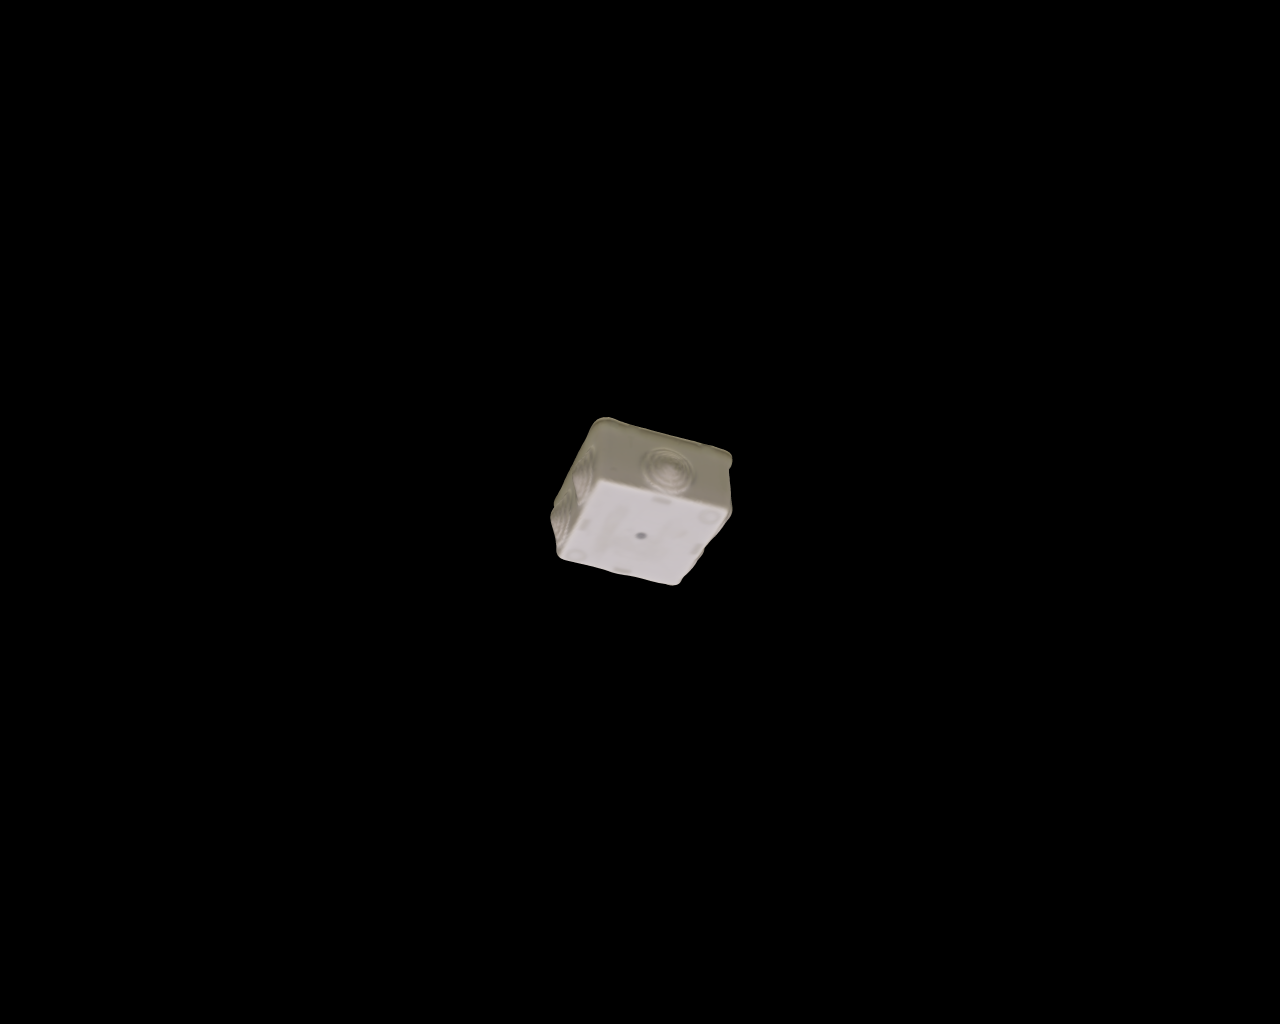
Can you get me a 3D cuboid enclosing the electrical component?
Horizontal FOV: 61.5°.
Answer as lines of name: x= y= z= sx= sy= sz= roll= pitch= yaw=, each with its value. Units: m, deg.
electrical component: x=0.001 y=-0.003 z=0.650 sx=0.100 sy=0.048 sz=0.099 roll=14 pitch=-42 yaw=-16
